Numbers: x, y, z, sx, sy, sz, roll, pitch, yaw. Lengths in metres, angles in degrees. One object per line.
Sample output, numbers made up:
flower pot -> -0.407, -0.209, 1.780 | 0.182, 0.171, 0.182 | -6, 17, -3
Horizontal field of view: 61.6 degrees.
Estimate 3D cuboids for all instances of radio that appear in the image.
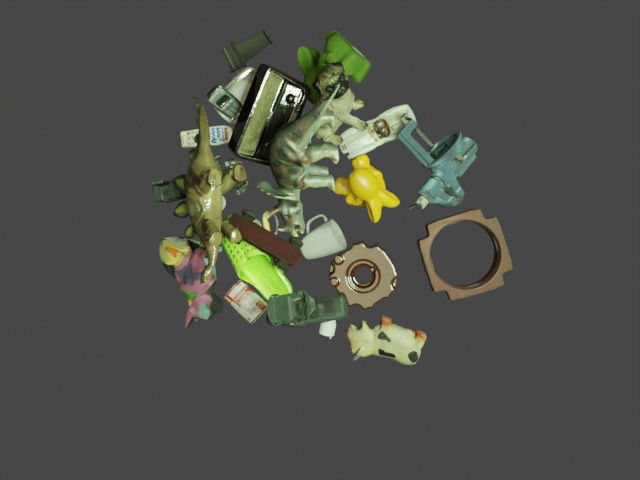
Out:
radio -> -0.126, -0.301, 1.329 | 0.131, 0.073, 0.229 | 16, 107, -33

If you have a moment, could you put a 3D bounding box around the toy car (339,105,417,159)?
toy car -> 0.143, -0.271, 1.352 | 0.202, 0.056, 0.073 | -25, 90, 6

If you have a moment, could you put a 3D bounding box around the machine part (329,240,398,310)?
machine part -> 0.111, 0.090, 1.372 | 0.179, 0.056, 0.179 | 0, 93, 5

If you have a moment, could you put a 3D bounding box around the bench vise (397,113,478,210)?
bench vise -> 0.265, -0.198, 1.301 | 0.240, 0.129, 0.223 | 44, 89, -15

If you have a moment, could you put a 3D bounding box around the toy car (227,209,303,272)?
toy car -> -0.138, 0.001, 1.335 | 0.202, 0.053, 0.089 | 29, 74, -1

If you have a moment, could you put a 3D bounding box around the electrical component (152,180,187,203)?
electrical component -> -0.390, -0.127, 1.386 | 0.075, 0.119, 0.047 | -12, 91, 4

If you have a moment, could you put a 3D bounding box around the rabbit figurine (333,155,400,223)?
rabbit figurine -> 0.107, -0.121, 1.306 | 0.122, 0.173, 0.162 | -37, 84, 3

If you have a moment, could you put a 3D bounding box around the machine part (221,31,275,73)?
machine part -> -0.185, -0.494, 1.389 | 0.139, 0.039, 0.084 | -24, 84, 8

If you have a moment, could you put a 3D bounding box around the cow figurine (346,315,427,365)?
cow figurine -> 0.160, 0.260, 1.363 | 0.195, 0.085, 0.127 | 20, 88, 4

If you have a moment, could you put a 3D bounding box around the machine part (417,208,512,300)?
machine part -> 0.354, 0.035, 1.328 | 0.202, 0.087, 0.201 | -18, 90, 8

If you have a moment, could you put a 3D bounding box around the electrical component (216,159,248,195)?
electrical component -> -0.228, -0.165, 1.397 | 0.078, 0.045, 0.102 | -14, 102, 1

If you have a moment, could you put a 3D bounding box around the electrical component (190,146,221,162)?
electrical component -> -0.310, -0.206, 1.409 | 0.094, 0.021, 0.063 | -35, 117, 9

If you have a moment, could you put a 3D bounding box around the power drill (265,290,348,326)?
power drill -> -0.057, 0.177, 1.309 | 0.232, 0.207, 0.086 | -10, 71, 15

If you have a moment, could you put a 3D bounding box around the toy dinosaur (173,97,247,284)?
toy dinosaur -> -0.278, -0.129, 1.299 | 0.199, 0.105, 0.471 | -3, 83, 44

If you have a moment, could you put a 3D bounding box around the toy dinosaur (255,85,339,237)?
toy dinosaur -> -0.059, -0.194, 1.270 | 0.192, 0.404, 0.131 | -7, 47, -10

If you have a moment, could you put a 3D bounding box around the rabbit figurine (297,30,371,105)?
rabbit figurine -> 0.012, -0.423, 1.334 | 0.159, 0.121, 0.170 | 46, 111, 6

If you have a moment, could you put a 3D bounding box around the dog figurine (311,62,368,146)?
dog figurine -> 0.010, -0.327, 1.283 | 0.172, 0.190, 0.121 | -29, 56, 17

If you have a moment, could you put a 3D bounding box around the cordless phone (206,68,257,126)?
cordless phone -> -0.208, -0.369, 1.323 | 0.146, 0.184, 0.089 | -41, 83, 7

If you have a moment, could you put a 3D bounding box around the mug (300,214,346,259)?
mug -> -0.003, -0.004, 1.370 | 0.107, 0.081, 0.109 | -29, 83, 14

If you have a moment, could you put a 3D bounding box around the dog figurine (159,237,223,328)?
dog figurine -> -0.339, 0.113, 1.399 | 0.192, 0.108, 0.219 | 12, 96, 5
